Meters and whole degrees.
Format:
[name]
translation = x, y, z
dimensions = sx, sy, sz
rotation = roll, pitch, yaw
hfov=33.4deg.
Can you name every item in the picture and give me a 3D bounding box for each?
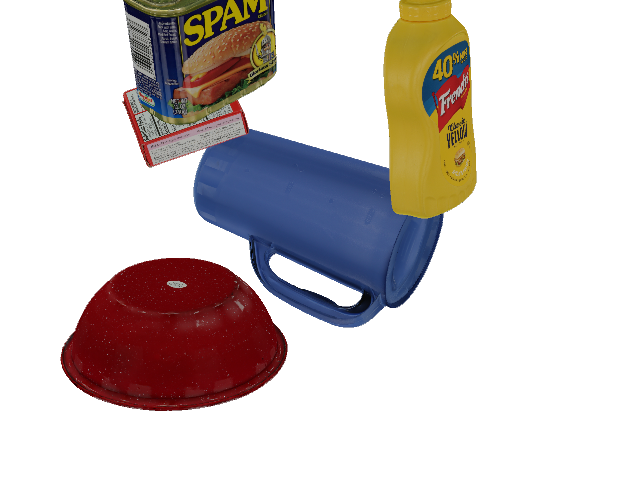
[gelatin box]
translation = -0.113, -0.105, 0.884
dimensions = 0.089, 0.073, 0.030
rotation = -21, -41, -7
[can of meat]
translation = -0.074, -0.133, 0.681
dimensions = 0.058, 0.084, 0.101
rotation = 32, 50, 33
[bowl]
translation = -0.103, 0.055, 0.757
dimensions = 0.162, 0.055, 0.162
rotation = 1, 23, -1
[pitcher]
translation = -0.009, -0.024, 1.085
dimensions = 0.243, 0.145, 0.149
rotation = 21, 26, 22
[mustard bottle]
translation = 0.089, -0.121, 0.869
dimensions = 0.058, 0.191, 0.096
rotation = 13, 31, 36
